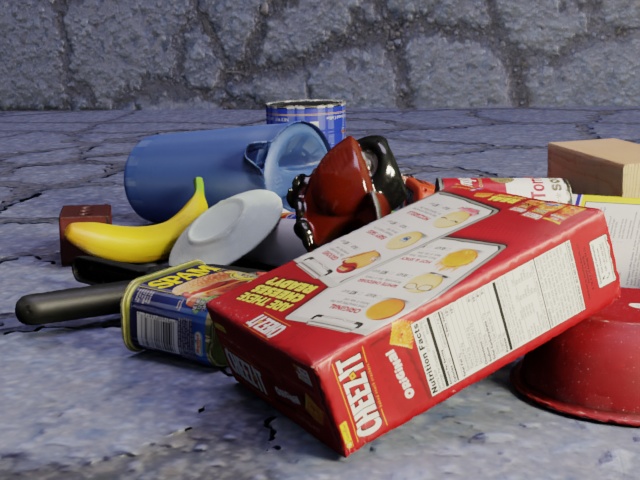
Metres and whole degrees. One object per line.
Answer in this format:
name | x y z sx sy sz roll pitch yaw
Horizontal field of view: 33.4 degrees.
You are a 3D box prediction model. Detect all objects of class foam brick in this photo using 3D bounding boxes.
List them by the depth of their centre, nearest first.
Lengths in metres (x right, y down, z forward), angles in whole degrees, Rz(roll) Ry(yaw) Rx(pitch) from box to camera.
foam brick | -0.246 -0.007 1.129 0.053 0.051 0.078 -3 12 -10

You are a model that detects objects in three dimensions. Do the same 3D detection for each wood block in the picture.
wood block | 0.341 -0.059 1.221 0.090 0.090 0.206 -4 12 -10

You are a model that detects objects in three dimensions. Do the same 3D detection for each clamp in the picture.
clamp | -0.143 0.044 0.906 0.210 0.036 0.164 2 13 11

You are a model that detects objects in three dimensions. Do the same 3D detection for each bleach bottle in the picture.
bleach bottle | -0.007 0.001 1.041 0.251 0.068 0.102 4 13 37

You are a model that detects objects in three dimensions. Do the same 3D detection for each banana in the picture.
banana | -0.177 -0.009 1.109 0.197 0.069 0.037 -26 -14 -51

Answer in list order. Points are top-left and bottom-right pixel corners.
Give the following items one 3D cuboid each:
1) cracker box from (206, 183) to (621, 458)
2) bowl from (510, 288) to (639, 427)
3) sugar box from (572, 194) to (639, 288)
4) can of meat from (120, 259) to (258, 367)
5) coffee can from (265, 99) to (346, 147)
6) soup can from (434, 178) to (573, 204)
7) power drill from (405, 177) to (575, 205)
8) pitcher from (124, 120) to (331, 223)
cracker box | 0.057 0.041 0.688 0.213 0.072 0.164 -26 20 -21
bowl | 0.207 0.069 0.701 0.162 0.055 0.162 -1 12 0
sugar box | 0.234 0.012 0.884 0.176 0.093 0.048 5 -28 32
can of meat | -0.084 0.055 0.801 0.084 0.057 0.101 9 16 32
coffee can | -0.017 -0.105 1.358 0.103 0.140 0.103 -2 12 0
soup can | 0.143 -0.016 0.845 0.102 0.068 0.068 0 12 2
power drill | 0.198 -0.039 1.227 0.187 0.057 0.184 0 8 -6
pitcher | -0.105 -0.066 1.258 0.243 0.149 0.144 3 27 36
